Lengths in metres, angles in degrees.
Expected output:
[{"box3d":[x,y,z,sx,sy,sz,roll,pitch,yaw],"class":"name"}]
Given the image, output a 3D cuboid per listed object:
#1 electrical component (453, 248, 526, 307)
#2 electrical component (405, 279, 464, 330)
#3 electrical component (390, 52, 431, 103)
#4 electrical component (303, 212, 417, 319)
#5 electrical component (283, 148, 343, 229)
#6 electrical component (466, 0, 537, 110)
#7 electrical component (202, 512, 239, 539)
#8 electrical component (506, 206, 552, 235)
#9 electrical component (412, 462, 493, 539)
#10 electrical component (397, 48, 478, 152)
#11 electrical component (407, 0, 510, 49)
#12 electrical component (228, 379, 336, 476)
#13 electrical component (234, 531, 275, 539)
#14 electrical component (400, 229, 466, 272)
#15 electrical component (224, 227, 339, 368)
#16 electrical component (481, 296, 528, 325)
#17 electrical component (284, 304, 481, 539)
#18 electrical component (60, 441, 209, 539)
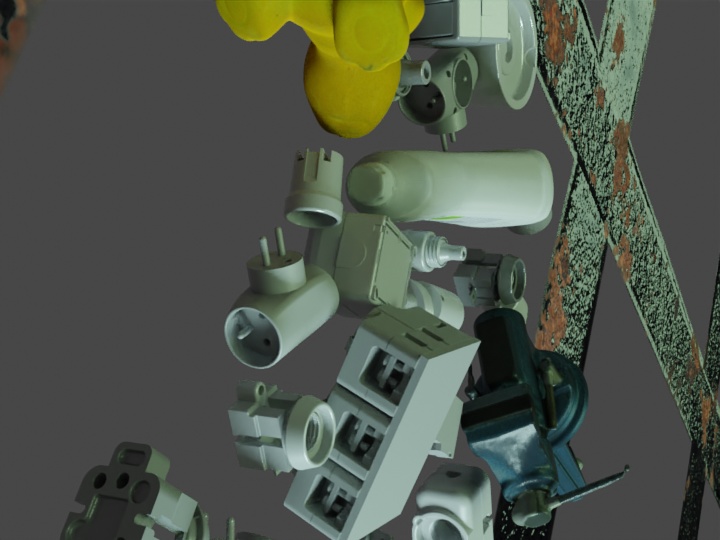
[{"box3d":[0.125,0.008,1.022,0.066,0.055,0.048,-57,140,-43],"class":"electrical component"},{"box3d":[0.052,0.032,0.900,0.081,0.043,0.043,20,76,-61],"class":"electrical component"},{"box3d":[0.021,-0.146,0.802,0.048,0.062,0.048,-12,103,-62],"class":"electrical component"},{"box3d":[0.000,0.000,0.788,0.096,0.061,0.061,41,58,-66],"class":"electrical component"},{"box3d":[-0.030,-0.056,0.739,0.040,0.040,0.046,34,58,-58],"class":"electrical component"},{"box3d":[0.114,-0.199,0.973,0.108,0.060,0.108,-12,103,-61],"class":"electrical component"},{"box3d":[-0.085,0.182,0.634,0.047,0.066,0.076,-6,98,-62],"class":"electrical component"},{"box3d":[0.168,-0.069,1.097,0.047,0.055,0.055,65,39,-48],"class":"electrical component"},{"box3d":[0.084,0.231,0.971,0.059,0.054,0.095,-30,120,-58],"class":"electrical component"},{"box3d":[0.070,-0.141,0.913,0.077,0.044,0.079,-50,135,-49],"class":"electrical component"},{"box3d":[0.067,-0.211,0.864,0.061,0.096,0.061,-7,100,-34],"class":"electrical component"},{"box3d":[-0.050,0.104,0.702,0.048,0.055,0.066,-41,128,-54],"class":"electrical component"},{"box3d":[-0.063,0.201,0.691,0.055,0.055,0.047,57,48,-48],"class":"electrical component"},{"box3d":[0.057,-0.015,0.885,0.035,0.061,0.035,-13,105,-61],"class":"electrical component"},{"box3d":[-0.053,0.012,0.700,0.077,0.043,0.079,-38,126,-55],"class":"electrical component"},{"box3d":[0.151,0.042,1.090,0.078,0.040,0.040,51,49,-53],"class":"electrical component"},{"box3d":[0.012,0.105,0.752,0.089,0.062,0.150,-9,126,-61],"class":"electrical component"},{"box3d":[-0.118,0.140,0.577,0.057,0.058,0.078,50,50,-49],"class":"electrical component"}]
